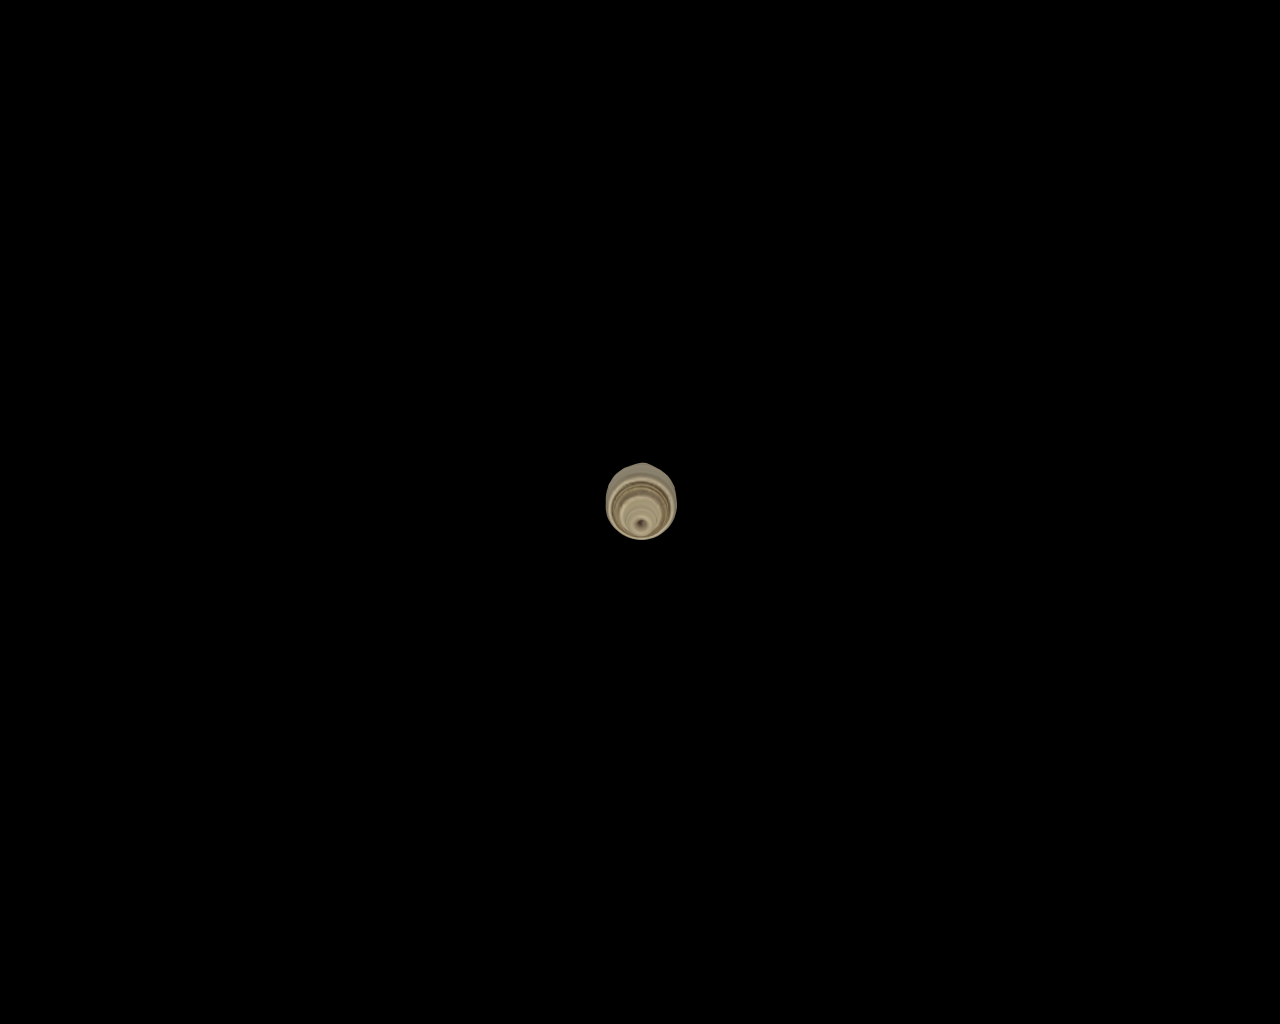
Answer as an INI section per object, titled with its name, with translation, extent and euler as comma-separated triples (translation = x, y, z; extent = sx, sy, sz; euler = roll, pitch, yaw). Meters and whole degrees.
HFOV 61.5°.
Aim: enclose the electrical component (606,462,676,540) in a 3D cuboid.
[electrical component]
translation = 0.001, -0.003, 0.650
extent = 0.043, 0.043, 0.062
euler = 0, 20, 0
